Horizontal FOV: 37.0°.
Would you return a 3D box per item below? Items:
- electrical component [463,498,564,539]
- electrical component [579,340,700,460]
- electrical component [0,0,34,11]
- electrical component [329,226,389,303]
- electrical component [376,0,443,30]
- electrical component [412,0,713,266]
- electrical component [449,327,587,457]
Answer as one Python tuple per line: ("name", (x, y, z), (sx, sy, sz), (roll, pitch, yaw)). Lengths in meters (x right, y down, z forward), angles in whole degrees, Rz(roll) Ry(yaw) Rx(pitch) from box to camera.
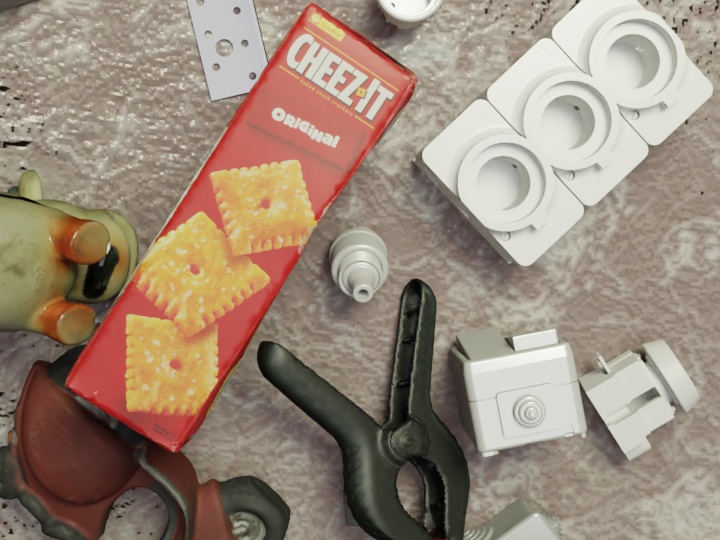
("electrical component", (0.094, 0.199, 0.652), (0.100, 0.048, 0.099), (-37, 94, 0))
("electrical component", (0.170, 0.074, 0.649), (0.055, 0.048, 0.066), (-32, 94, 8))
("electrical component", (-0.252, -0.196, 0.613), (0.109, 0.056, 0.108), (-18, 94, -1))
("electrical component", (0.000, 0.000, 0.629), (0.035, 0.061, 0.035), (-1, 116, -3))
("electrical component", (0.028, -0.162, 0.630), (0.040, 0.046, 0.040), (0, 93, -2))
("electrical component", (0.117, -0.085, 0.629), (0.150, 0.061, 0.089), (-43, 94, 1))
("electrical component", (0.089, 0.066, 0.620), (0.062, 0.096, 0.061), (-11, 92, -1))
